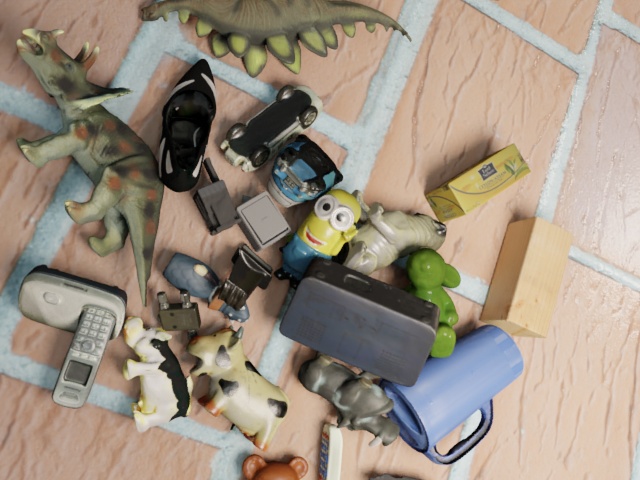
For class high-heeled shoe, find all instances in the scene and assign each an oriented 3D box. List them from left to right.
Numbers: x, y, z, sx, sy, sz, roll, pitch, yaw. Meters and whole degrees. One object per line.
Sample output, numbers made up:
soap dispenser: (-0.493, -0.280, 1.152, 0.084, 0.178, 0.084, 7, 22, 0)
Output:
high-heeled shoe: (-0.204, -0.191, 0.841, 0.086, 0.145, 0.248, 10, 81, -17)

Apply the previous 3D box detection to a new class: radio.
radio: (0.063, 0.125, 0.837, 0.230, 0.073, 0.131, 21, 121, 3)

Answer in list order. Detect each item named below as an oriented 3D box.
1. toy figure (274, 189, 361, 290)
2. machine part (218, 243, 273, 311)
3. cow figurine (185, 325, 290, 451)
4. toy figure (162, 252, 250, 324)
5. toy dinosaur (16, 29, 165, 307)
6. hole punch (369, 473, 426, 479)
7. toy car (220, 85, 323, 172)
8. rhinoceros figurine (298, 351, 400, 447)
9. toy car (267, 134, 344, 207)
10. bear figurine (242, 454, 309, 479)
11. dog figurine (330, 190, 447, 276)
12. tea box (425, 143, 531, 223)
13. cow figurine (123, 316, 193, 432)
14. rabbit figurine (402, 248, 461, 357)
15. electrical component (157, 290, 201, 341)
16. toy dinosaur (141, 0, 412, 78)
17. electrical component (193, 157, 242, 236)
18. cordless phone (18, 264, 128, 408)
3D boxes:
toy figure: (-0.005, -0.005, 0.887, 0.082, 0.089, 0.180, 29, 110, -15)
machine part: (-0.118, 0.059, 0.852, 0.039, 0.139, 0.084, -35, 101, 24)
cow figurine: (-0.128, 0.219, 0.838, 0.195, 0.085, 0.127, 43, 67, -12)
toy figure: (-0.174, 0.077, 0.855, 0.154, 0.064, 0.058, 34, 71, -10)
toy dinosaur: (-0.316, -0.112, 0.817, 0.192, 0.131, 0.404, -37, 100, -18)
hole punch: (0.137, 0.461, 0.897, 0.142, 0.092, 0.116, 13, 50, -13)
toy car: (-0.081, -0.193, 0.924, 0.202, 0.056, 0.073, -42, 79, -17)
rhinoceros figurine: (0.049, 0.255, 0.870, 0.190, 0.073, 0.112, 36, 104, 8)
toy car: (-0.036, -0.102, 0.899, 0.109, 0.162, 0.103, 45, 116, -5)
bear figurine: (-0.070, 0.434, 0.807, 0.120, 0.132, 0.195, 14, 85, -17)
dog figurine: (0.122, 0.018, 0.947, 0.190, 0.121, 0.172, 23, 110, -30)
tea box: (0.295, -0.105, 1.010, 0.170, 0.098, 0.068, -30, 91, -17)
cow figurine: (-0.246, 0.193, 0.815, 0.098, 0.068, 0.167, -8, 88, -24)
rabbit figurine: (0.189, 0.090, 0.914, 0.159, 0.121, 0.170, -32, 127, -54)
electrical component: (-0.222, 0.120, 0.841, 0.063, 0.021, 0.093, -4, 118, 0)
toy dinosaur: (-0.069, -0.393, 0.938, 0.472, 0.105, 0.198, -9, 93, -9)
electrical component: (-0.175, -0.070, 0.870, 0.048, 0.075, 0.119, -27, 96, -20)
cordless phone: (-0.373, 0.140, 0.778, 0.146, 0.089, 0.184, 19, 82, -14)
